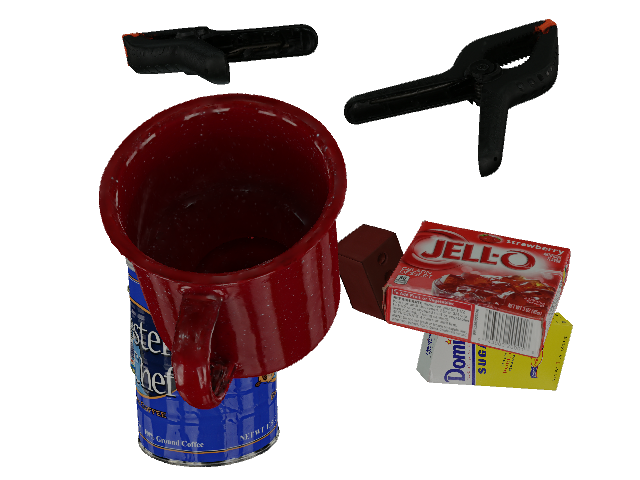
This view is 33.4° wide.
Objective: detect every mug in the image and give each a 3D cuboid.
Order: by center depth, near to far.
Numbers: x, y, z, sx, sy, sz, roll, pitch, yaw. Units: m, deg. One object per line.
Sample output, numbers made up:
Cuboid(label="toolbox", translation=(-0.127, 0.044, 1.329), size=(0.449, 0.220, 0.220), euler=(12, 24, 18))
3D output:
Cuboid(label="mug", translation=(-0.036, 0.012, 0.421), size=(0.093, 0.117, 0.081), euler=(3, -37, 7))

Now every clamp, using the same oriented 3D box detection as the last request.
Cuboid(label="clamp", translation=(-0.089, -0.156, 0.868), size=(0.120, 0.039, 0.172), euler=(-17, 24, -41))
Cuboid(label="clamp", translation=(0.148, -0.131, 0.934), size=(0.209, 0.036, 0.165), euler=(-32, 44, -23))

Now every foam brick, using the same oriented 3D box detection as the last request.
Cuboid(label="foam brick", translation=(0.054, 0.031, 1.085), size=(0.053, 0.078, 0.051), euler=(-38, 32, -25))

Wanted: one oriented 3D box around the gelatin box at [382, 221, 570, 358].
Cuboid(label="gelatin box", translation=(0.087, 0.024, 0.595), size=(0.089, 0.030, 0.073), euler=(12, 34, 18))

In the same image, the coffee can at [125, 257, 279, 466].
Cuboid(label="coffee can", translation=(-0.082, 0.073, 0.753), size=(0.103, 0.140, 0.103), euler=(-1, 15, 0))

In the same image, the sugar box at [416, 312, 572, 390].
Cuboid(label="sugar box", translation=(0.213, 0.131, 1.308), size=(0.176, 0.093, 0.048), euler=(4, 17, -18))

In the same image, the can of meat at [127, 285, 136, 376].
Cuboid(label="can of meat", translation=(-0.131, 0.084, 1.016), size=(0.101, 0.084, 0.058), euler=(-5, 19, -25))
